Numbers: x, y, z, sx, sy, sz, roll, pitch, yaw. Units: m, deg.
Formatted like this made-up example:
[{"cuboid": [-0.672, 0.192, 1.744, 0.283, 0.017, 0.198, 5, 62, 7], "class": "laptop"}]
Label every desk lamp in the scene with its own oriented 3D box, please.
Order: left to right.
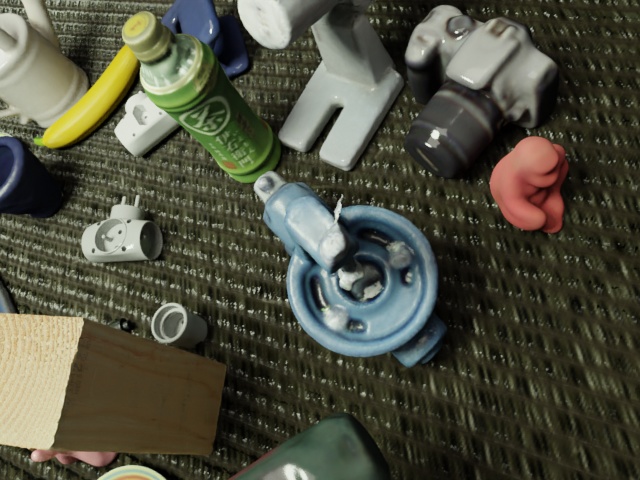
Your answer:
[{"cuboid": [0.015, -0.208, 0.543, 0.117, 0.214, 0.203, 25, 80, 27], "class": "desk lamp"}]

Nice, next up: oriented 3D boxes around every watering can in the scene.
[{"cuboid": [-0.391, -0.239, 0.714, 0.100, 0.194, 0.173, -5, 68, 19], "class": "watering can"}]

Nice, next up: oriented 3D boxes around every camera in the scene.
[{"cuboid": [0.129, -0.138, 0.538, 0.142, 0.101, 0.137, 37, 85, 28], "class": "camera"}]

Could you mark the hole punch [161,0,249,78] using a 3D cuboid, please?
[{"cuboid": [-0.151, -0.241, 0.686, 0.101, 0.091, 0.108, -24, 63, 10], "class": "hole punch"}]

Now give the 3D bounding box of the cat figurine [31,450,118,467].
[{"cuboid": [-0.249, 0.150, 0.552, 0.067, 0.118, 0.128, -8, 67, 17], "class": "cat figurine"}]

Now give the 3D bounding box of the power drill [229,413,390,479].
[{"cuboid": [-0.042, 0.213, 0.400, 0.229, 0.209, 0.075, -40, 62, 1], "class": "power drill"}]

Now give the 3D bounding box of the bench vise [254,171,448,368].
[{"cuboid": [-0.002, 0.012, 0.459, 0.206, 0.220, 0.121, 25, 80, 27], "class": "bench vise"}]

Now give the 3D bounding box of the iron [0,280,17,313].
[{"cuboid": [-0.457, 0.061, 0.650, 0.257, 0.142, 0.119, 28, 81, 27], "class": "iron"}]

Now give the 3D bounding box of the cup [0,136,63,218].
[{"cuboid": [-0.373, -0.058, 0.692, 0.117, 0.095, 0.091, -31, 62, 7], "class": "cup"}]

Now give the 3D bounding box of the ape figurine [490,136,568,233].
[{"cuboid": [0.183, -0.055, 0.491, 0.078, 0.092, 0.076, -48, 62, -3], "class": "ape figurine"}]
